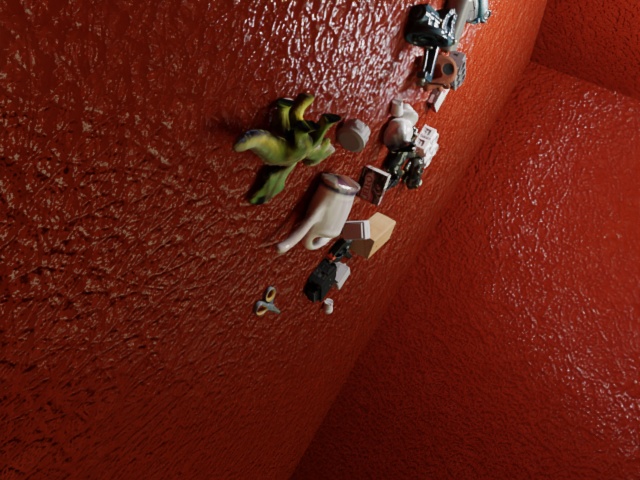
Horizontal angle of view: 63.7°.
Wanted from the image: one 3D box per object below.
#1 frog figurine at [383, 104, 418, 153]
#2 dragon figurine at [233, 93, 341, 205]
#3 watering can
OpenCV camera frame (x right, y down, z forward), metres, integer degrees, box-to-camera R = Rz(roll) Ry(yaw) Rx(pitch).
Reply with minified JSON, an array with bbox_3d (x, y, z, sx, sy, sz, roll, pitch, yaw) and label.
[{"bbox_3d":[0.263,-0.371,1.692,0.137,0.122,0.160,6,75,-61],"label":"frog figurine"},{"bbox_3d":[-0.078,-0.161,1.049,0.416,0.123,0.237,-36,156,-50],"label":"dragon figurine"},{"bbox_3d":[0.004,-0.069,1.375,0.350,0.105,0.222,-16,130,-65],"label":"watering can"}]
